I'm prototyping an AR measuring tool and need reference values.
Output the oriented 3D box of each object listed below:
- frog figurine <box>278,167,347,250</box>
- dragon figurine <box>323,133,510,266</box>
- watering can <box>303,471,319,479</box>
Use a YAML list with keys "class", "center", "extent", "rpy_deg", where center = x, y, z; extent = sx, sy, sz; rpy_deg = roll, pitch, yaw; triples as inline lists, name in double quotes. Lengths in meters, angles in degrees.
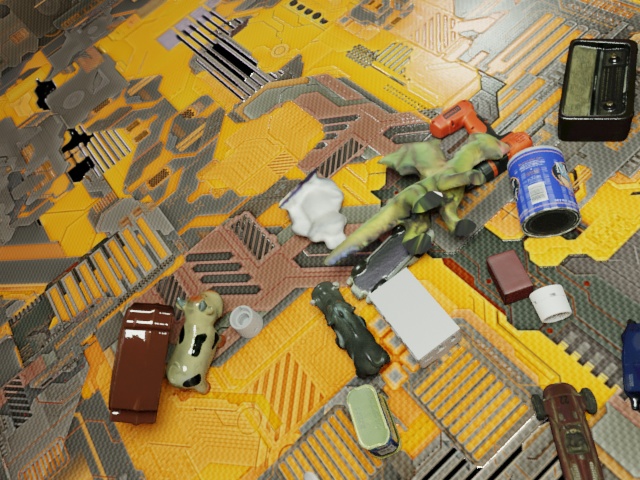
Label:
- class: "frog figurine"
  center: [0.003, -0.055, 1.101]
  extent: [0.159, 0.121, 0.139]
  rpy_deg: [47, 71, -1]
- class: "dragon figurine"
  center: [0.180, -0.103, 1.007]
  extent: [0.409, 0.119, 0.248]
  rpy_deg: [-20, 38, 7]
- class: "watering can"
  center: [0.046, 0.517, 0.705]
  extent: [0.352, 0.102, 0.226]
  rpy_deg: [34, 76, 33]
